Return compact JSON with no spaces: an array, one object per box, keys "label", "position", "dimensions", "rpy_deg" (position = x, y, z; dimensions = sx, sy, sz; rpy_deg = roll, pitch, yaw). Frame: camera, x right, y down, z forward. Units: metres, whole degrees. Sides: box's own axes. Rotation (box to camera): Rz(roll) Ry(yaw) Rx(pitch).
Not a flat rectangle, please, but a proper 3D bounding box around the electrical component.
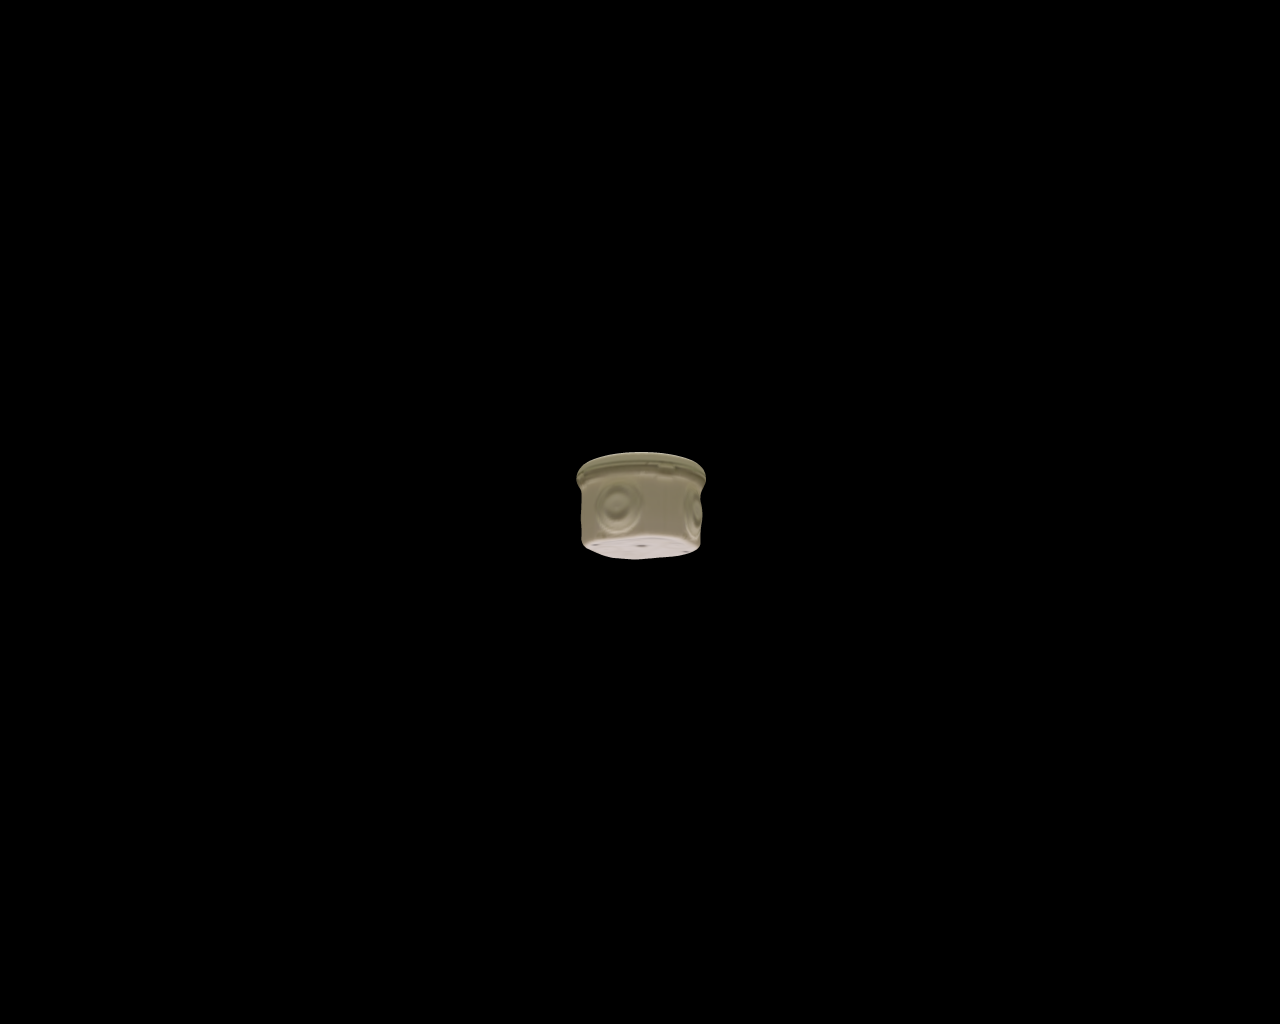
[{"label":"electrical component","position":[0.001,-0.003,0.650],"dimensions":[0.080,0.051,0.080],"rpy_deg":[0,-14,0]}]
